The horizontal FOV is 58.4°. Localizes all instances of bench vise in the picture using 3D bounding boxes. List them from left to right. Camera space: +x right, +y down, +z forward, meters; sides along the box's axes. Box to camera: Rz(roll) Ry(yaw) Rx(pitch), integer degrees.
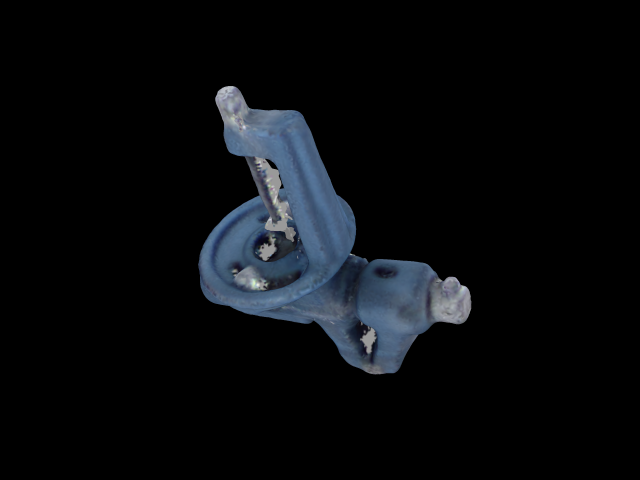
[{"bbox_3d":[0.005,-0.008,0.408,0.207,0.220,0.121,3,49,2],"label":"bench vise"}]
